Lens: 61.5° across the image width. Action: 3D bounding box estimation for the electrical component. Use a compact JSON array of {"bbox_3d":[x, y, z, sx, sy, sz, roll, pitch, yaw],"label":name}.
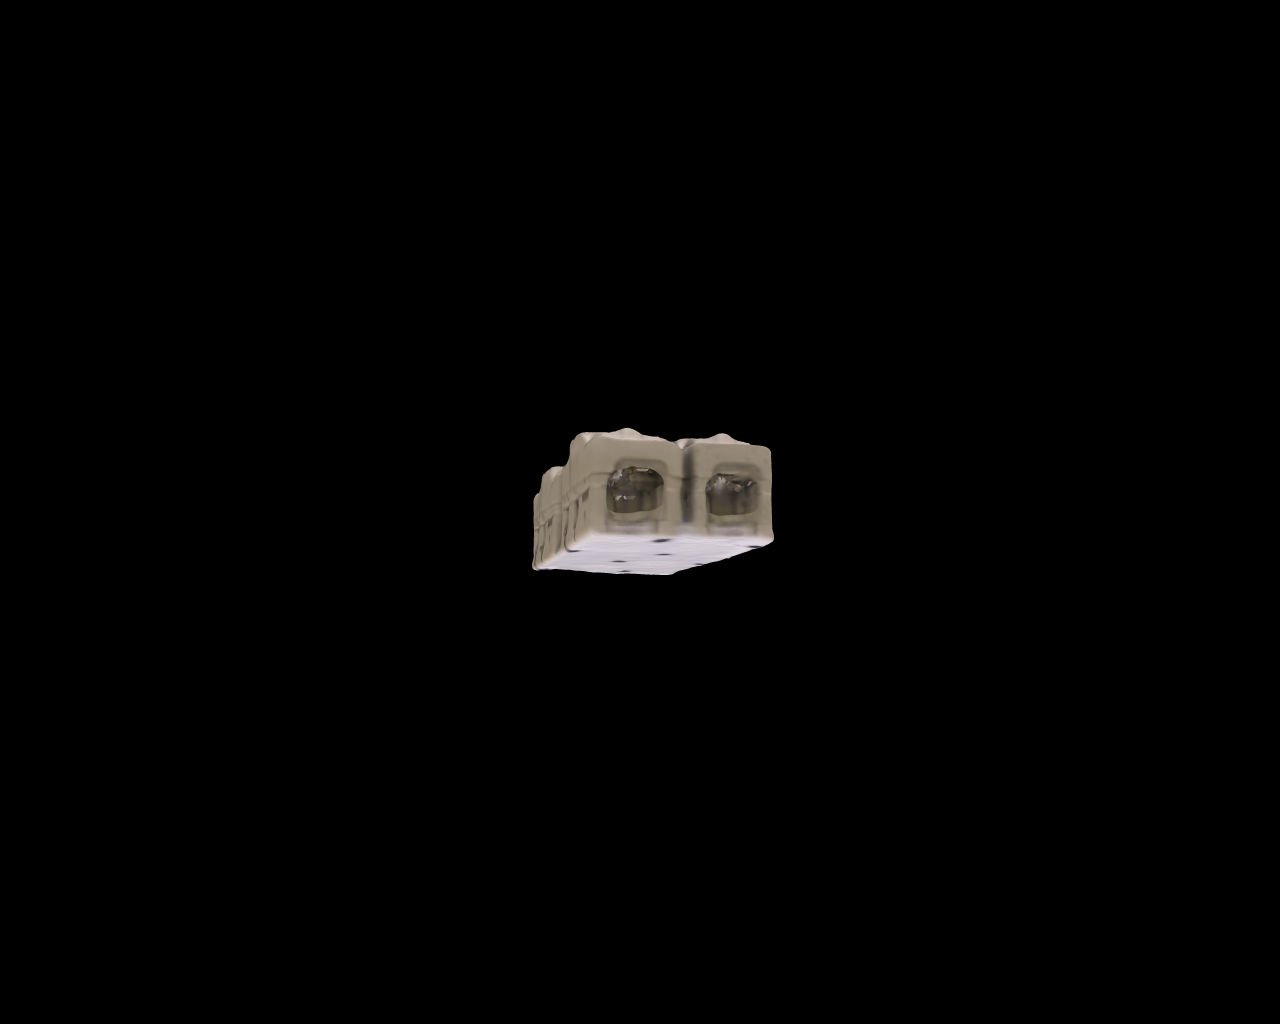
[{"bbox_3d":[0.001,-0.003,0.650,0.105,0.060,0.186,3,-9,-15],"label":"electrical component"}]
